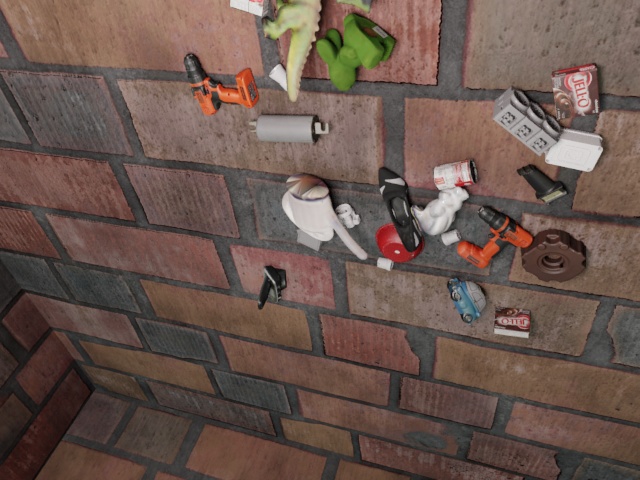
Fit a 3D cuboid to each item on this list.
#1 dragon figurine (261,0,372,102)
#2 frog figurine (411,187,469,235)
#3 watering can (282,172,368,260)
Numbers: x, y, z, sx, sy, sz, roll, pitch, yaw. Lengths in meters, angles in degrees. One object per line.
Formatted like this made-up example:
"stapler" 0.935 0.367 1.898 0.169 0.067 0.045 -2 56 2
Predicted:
"dragon figurine" -0.002 -0.525 1.134 0.242 0.124 0.404 -4 112 22
"frog figurine" 0.352 -0.083 1.460 0.158 0.125 0.136 -19 156 26
"watering can" 0.005 -0.079 1.577 0.351 0.105 0.219 27 143 35
